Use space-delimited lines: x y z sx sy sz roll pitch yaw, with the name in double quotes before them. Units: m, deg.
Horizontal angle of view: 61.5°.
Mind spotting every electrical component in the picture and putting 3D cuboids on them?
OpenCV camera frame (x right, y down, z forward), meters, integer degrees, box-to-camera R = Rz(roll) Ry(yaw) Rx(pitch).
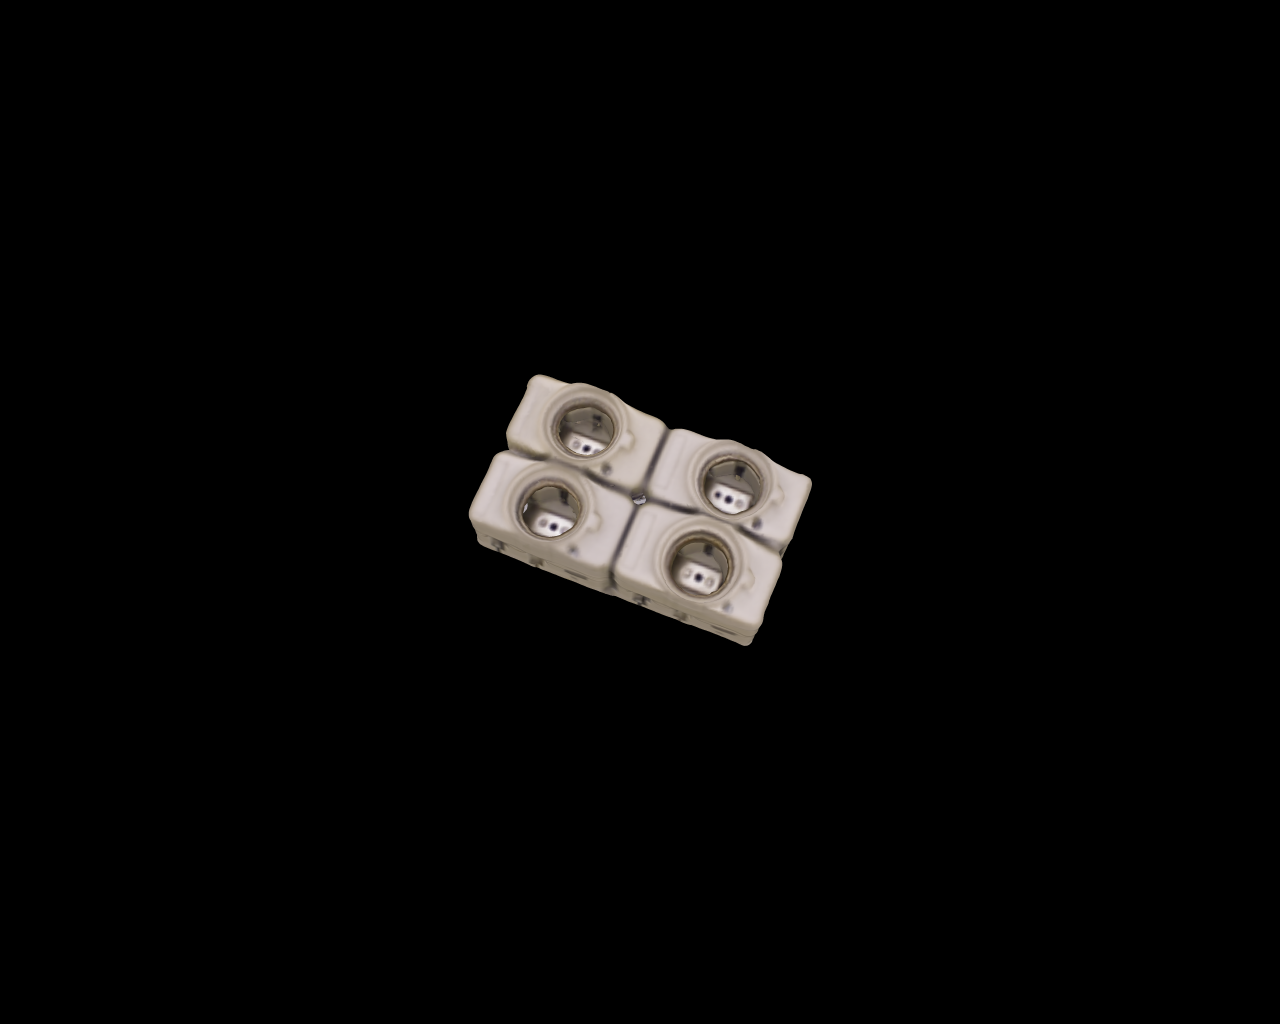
"electrical component" 0.001 -0.003 0.650 0.186 0.105 0.060 21 -18 7
